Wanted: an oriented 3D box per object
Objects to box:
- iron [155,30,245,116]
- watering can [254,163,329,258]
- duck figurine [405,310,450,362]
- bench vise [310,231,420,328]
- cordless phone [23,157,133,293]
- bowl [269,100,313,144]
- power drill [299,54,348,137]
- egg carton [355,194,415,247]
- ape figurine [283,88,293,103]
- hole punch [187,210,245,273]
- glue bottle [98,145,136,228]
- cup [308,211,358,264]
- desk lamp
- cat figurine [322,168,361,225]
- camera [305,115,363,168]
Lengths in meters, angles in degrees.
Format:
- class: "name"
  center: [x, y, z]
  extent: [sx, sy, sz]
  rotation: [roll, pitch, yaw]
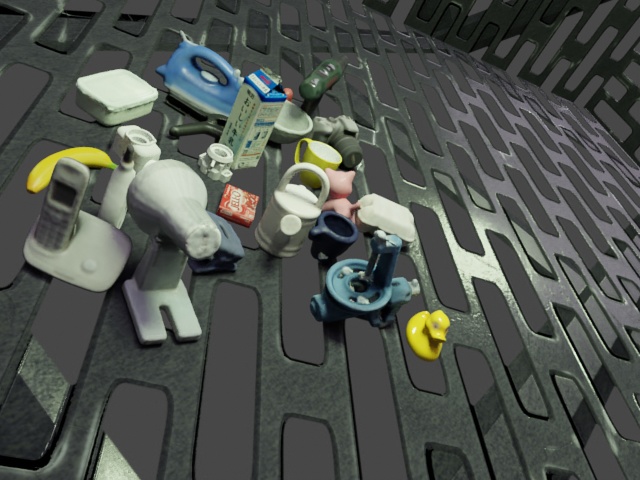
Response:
- class: "iron"
  center: [-0.269, -0.404, 1.434]
  extent: [0.258, 0.141, 0.119]
  rotation: [29, 34, -1]
- class: "watering can"
  center: [-0.047, -0.060, 1.113]
  extent: [0.101, 0.194, 0.172]
  rotation: [11, 38, -26]
- class: "duck figurine"
  center: [0.216, 0.172, 1.109]
  extent: [0.078, 0.086, 0.104]
  rotation: [18, 36, -17]
- class: "bench vise"
  center: [0.102, 0.062, 1.045]
  extent: [0.208, 0.219, 0.121]
  rotation: [-12, 52, -45]
- class: "cordless phone"
  center: [-0.348, -0.022, 0.849]
  extent: [0.148, 0.185, 0.094]
  rotation: [24, 34, -9]
- class: "bowl"
  center: [-0.107, -0.299, 1.480]
  extent: [0.168, 0.074, 0.167]
  rotation: [20, 35, -15]
- class: "power drill"
  center: [-0.009, -0.394, 1.554]
  extent: [0.075, 0.208, 0.230]
  rotation: [32, 34, 3]
- class: "egg carton"
  center: [0.154, -0.045, 1.355]
  extent: [0.150, 0.069, 0.107]
  rotation: [22, 35, -12]
- class: "ape figurine"
  center: [-0.104, -0.373, 1.562]
  extent: [0.076, 0.092, 0.077]
  rotation: [-10, 51, -44]
- class: "hole punch"
  center: [-0.189, -0.005, 1.029]
  extent: [0.101, 0.091, 0.108]
  rotation: [-3, 46, -39]
- class: "glue bottle"
  center: [-0.333, -0.087, 0.954]
  extent: [0.037, 0.173, 0.078]
  rotation: [21, 35, -13]
- class: "cup"
  center: [0.011, 0.004, 1.162]
  extent: [0.118, 0.095, 0.091]
  rotation: [-11, 51, -44]
- class: "desk lamp"
  center: [-0.223, 0.014, 0.871]
  extent: [0.118, 0.213, 0.202]
  rotation: [-1, 45, -37]
- class: "cat figurine"
  center: [0.049, -0.102, 1.307]
  extent: [0.067, 0.117, 0.127]
  rotation: [-4, 47, -39]
- class: "camera"
  center: [0.054, -0.266, 1.534]
  extent: [0.144, 0.100, 0.136]
  rotation: [4, 42, -33]
